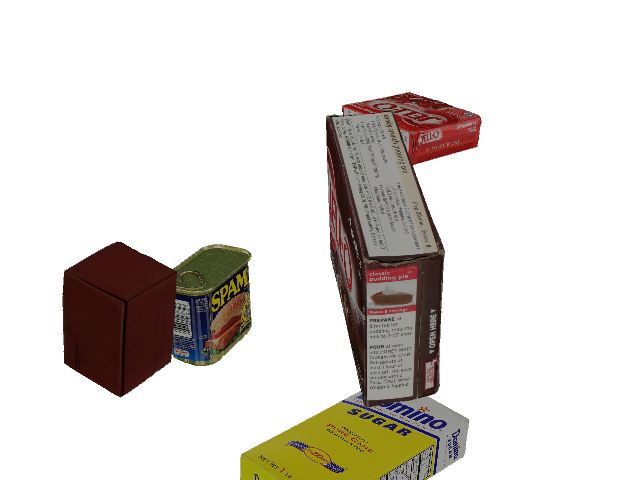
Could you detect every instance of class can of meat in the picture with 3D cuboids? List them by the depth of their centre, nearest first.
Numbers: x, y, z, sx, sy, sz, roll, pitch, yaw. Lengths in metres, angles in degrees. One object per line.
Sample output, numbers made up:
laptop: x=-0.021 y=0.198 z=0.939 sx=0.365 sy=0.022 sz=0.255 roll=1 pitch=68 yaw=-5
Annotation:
can of meat: x=-0.109 y=0.063 z=1.049 sx=0.058 sy=0.084 sz=0.102 roll=10 pitch=27 yaw=24

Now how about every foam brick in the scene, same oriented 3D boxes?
foam brick: x=-0.130 y=0.050 z=0.692 sx=0.053 sy=0.078 sz=0.051 roll=26 pitch=36 yaw=24

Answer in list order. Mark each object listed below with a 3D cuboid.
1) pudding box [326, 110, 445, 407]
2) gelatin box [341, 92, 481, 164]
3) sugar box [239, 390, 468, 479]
pudding box: x=0.028 y=0.006 z=0.499 sx=0.039 sy=0.090 sz=0.113 roll=-9 pitch=40 yaw=-6
gelatin box: x=0.072 y=-0.092 z=0.856 sx=0.073 sy=0.030 sz=0.089 roll=-16 pitch=28 yaw=-33
sugar box: x=0.030 y=0.173 z=0.862 sx=0.093 sy=0.048 sz=0.175 roll=25 pitch=35 yaw=38
